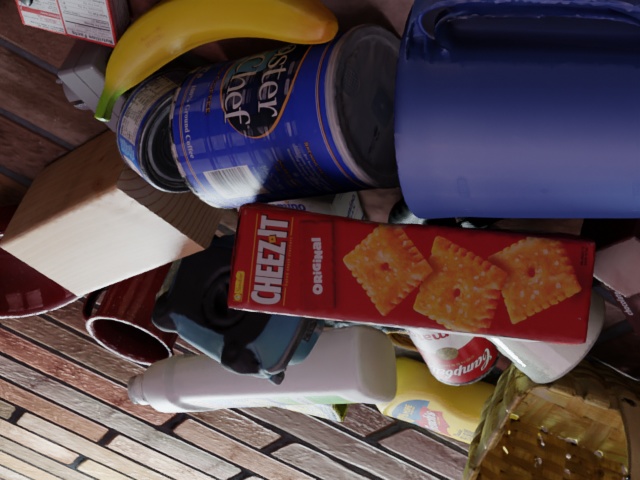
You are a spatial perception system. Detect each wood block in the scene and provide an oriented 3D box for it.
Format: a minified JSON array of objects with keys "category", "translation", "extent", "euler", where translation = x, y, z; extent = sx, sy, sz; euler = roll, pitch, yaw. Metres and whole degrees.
[{"category":"wood block","translation":[-0.170,-0.029,0.891],"extent":[0.090,0.090,0.207],"euler":[38,146,-26]}]

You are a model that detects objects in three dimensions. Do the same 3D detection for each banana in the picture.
[{"category":"banana","translation":[-0.072,-0.133,0.688],"extent":[0.198,0.069,0.037],"euler":[-14,172,34]}]

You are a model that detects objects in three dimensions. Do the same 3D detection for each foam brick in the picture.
[{"category":"foam brick","translation":[0.208,-0.011,0.694],"extent":[0.051,0.078,0.053],"euler":[35,147,-20]}]

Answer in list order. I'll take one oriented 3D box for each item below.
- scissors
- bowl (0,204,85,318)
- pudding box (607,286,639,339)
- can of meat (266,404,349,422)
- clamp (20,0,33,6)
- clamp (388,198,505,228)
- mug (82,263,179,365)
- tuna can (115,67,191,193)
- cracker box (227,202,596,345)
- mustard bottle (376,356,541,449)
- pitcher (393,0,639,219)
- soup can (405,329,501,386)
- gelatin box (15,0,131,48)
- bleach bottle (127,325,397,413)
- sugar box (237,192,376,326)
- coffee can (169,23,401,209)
[{"category":"scissors","translation":[0.029,0.068,0.997],"extent":[0.202,0.016,0.096],"euler":[11,147,16]},{"category":"bowl","translation":[-0.292,0.013,1.031],"extent":[0.162,0.055,0.162],"euler":[-12,150,-7]},{"category":"pudding box","translation":[0.276,0.051,0.789],"extent":[0.090,0.039,0.113],"euler":[-4,142,37]},{"category":"can of meat","translation":[-0.014,0.148,1.101],"extent":[0.084,0.057,0.102],"euler":[12,162,12]},{"category":"clamp","translation":[-0.120,-0.219,0.591],"extent":[0.164,0.036,0.210],"euler":[1,139,8]},{"category":"clamp","translation":[0.103,-0.019,0.788],"extent":[0.120,0.039,0.171],"euler":[19,154,13]},{"category":"mug","translation":[-0.183,0.066,1.060],"extent":[0.117,0.081,0.093],"euler":[3,146,28]},{"category":"tuna can","translation":[-0.101,-0.078,0.767],"extent":[0.034,0.086,0.086],"euler":[38,166,41]},{"category":"cracker box","translation":[0.053,0.021,0.702],"extent":[0.213,0.072,0.164],"euler":[7,178,-1]},{"category":"mustard bottle","translation":[0.118,0.158,1.044],"extent":[0.191,0.058,0.096],"euler":[18,157,6]},{"category":"pitcher","translation":[0.165,-0.076,0.568],"extent":[0.243,0.149,0.145],"euler":[3,107,22]},{"category":"soup can","translation":[0.106,0.068,0.896],"extent":[0.069,0.068,0.102],"euler":[1,144,31]},{"category":"gelatin box","translation":[-0.169,-0.175,0.712],"extent":[0.073,0.030,0.089],"euler":[14,148,9]},{"category":"bleach bottle","translation":[-0.062,0.128,0.994],"extent":[0.251,0.068,0.102],"euler":[-10,163,23]},{"category":"sugar box","translation":[-0.006,0.001,0.881],"extent":[0.093,0.048,0.176],"euler":[10,145,22]},{"category":"coffee can","translation":[-0.014,-0.077,0.701],"extent":[0.141,0.102,0.102],"euler":[-6,141,39]}]
